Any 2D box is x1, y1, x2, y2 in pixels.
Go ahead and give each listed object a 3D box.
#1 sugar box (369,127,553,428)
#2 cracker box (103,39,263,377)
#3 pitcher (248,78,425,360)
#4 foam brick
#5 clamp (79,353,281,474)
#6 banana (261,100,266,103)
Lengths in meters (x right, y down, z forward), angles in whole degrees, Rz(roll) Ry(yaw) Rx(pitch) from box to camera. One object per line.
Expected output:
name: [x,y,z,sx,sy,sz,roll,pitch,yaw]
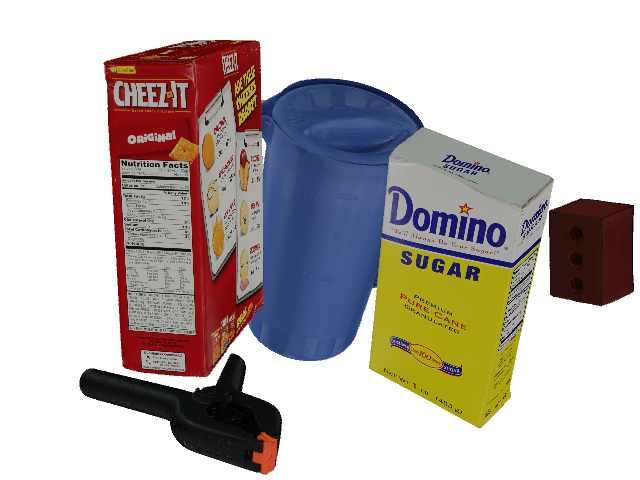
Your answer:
sugar box: [0.083,0.026,0.670,0.093,0.176,0.048,25,44,28]
cracker box: [-0.093,-0.031,0.769,0.072,0.214,0.164,2,15,11]
pitcher: [0.013,-0.009,0.952,0.144,0.243,0.149,-19,47,-35]
foam brick: [0.227,0.009,0.892,0.051,0.078,0.053,-20,22,-41]
clamp: [-0.090,0.144,0.926,0.164,0.036,0.210,-6,18,-40]
banana: [-0.082,-0.133,1.211,0.198,0.037,0.069,8,42,18]
